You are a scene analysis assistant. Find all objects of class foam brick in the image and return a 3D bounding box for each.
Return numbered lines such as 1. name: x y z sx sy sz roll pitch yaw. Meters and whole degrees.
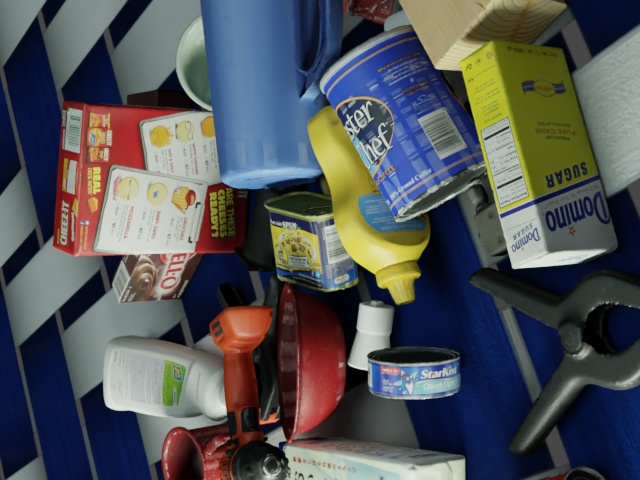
1. foam brick: -0.201 -0.158 1.335 0.078 0.051 0.053 0 92 51

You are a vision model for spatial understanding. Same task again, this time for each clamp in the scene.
1. clamp: 0.210 0.089 0.858 0.210 0.036 0.164 -16 80 50
2. clamp: -0.062 0.117 1.192 0.120 0.039 0.171 -29 73 53

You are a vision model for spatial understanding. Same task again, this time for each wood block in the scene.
1. wood block: 0.111 -0.254 0.919 0.091 0.090 0.206 -47 57 41

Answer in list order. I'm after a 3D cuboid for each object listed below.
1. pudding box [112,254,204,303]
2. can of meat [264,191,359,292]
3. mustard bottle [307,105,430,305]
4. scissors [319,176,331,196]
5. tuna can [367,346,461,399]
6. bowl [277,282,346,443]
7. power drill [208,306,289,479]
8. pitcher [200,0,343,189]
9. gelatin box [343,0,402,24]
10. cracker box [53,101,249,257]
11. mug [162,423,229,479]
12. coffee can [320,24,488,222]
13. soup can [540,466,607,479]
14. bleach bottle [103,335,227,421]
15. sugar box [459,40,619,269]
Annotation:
1. pudding box: -0.195 0.026 1.308 0.114 0.089 0.039 -58 49 36
2. can of meat: -0.007 0.001 1.092 0.102 0.057 0.084 15 118 50
3. mustard bottle: 0.054 -0.032 0.995 0.058 0.096 0.191 -32 68 47
4. scissors: -0.009 -0.094 1.132 0.202 0.016 0.096 22 108 48
5. tuna can: 0.086 0.120 0.973 0.086 0.085 0.034 3 96 51
6. bowl: -0.008 0.123 1.082 0.162 0.055 0.162 180 90 -82
7. power drill: -0.074 0.165 1.091 0.185 0.057 0.187 142 127 -69
8. pitcher: -0.047 -0.179 1.074 0.149 0.145 0.243 100 166 -87
9. gelatin box: 0.054 -0.251 1.036 0.089 0.030 0.073 28 113 46
10. cracker box: -0.184 -0.068 1.192 0.072 0.213 0.164 16 104 51
11. mug: -0.120 0.250 1.234 0.117 0.081 0.093 -54 53 38
12. coffee can: 0.077 -0.101 0.935 0.103 0.102 0.140 -38 78 45
13. soup can: 0.185 0.230 0.872 0.102 0.068 0.068 -34 66 47
14. bleach bottle: -0.176 0.181 1.316 0.251 0.067 0.102 6 97 48
15. sugar box: 0.175 -0.068 0.849 0.048 0.093 0.176 -30 70 48
